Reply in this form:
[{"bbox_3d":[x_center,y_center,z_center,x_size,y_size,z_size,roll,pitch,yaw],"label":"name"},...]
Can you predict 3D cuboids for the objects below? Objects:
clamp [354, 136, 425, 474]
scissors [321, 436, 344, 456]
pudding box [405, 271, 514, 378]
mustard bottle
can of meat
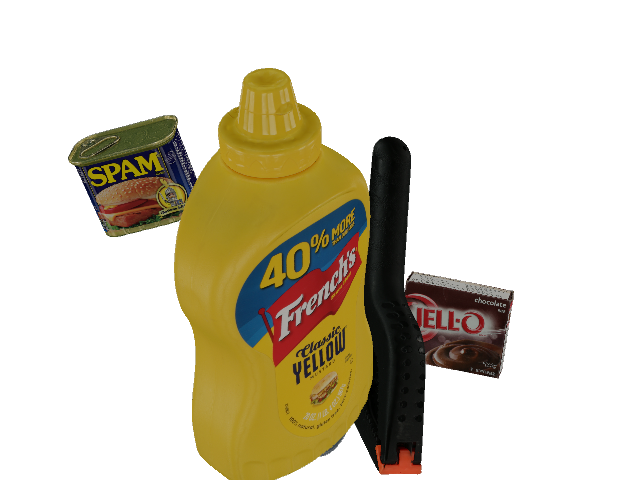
[{"bbox_3d":[0.038,0.048,0.701,0.036,0.210,0.165,3,-40,-17],"label":"clamp"},{"bbox_3d":[-0.005,0.091,0.934,0.096,0.201,0.016,11,-33,-5],"label":"scissors"},{"bbox_3d":[0.141,0.088,1.123,0.113,0.090,0.039,9,21,12],"label":"pudding box"},{"bbox_3d":[-0.018,0.014,0.463,0.096,0.192,0.058,-32,46,-33],"label":"mustard bottle"},{"bbox_3d":[-0.166,-0.057,0.977,0.102,0.084,0.057,-13,30,9],"label":"can of meat"}]
